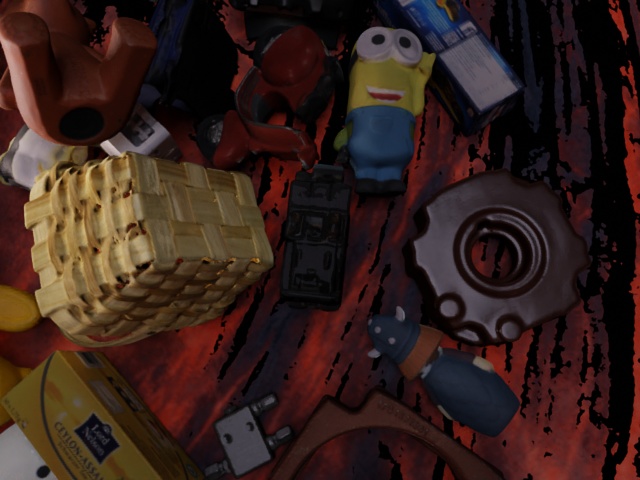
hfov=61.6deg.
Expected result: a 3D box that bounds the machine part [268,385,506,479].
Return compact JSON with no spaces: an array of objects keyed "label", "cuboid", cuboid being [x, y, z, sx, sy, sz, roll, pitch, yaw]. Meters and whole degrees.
[{"label":"machine part","cuboid":[0.049,0.249,0.471,0.202,0.087,0.201,33,80,11]}]

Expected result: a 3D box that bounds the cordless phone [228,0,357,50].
[{"label":"cordless phone","cuboid":[-0.032,-0.282,0.546,0.147,0.184,0.088,9,82,4]}]

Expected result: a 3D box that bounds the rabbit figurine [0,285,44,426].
[{"label":"rabbit figurine","cuboid":[-0.339,0.094,0.491,0.162,0.122,0.173,-23,95,-22]}]

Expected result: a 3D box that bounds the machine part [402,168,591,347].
[{"label":"machine part","cuboid":[0.173,0.016,0.534,0.179,0.056,0.179,0,76,2]}]

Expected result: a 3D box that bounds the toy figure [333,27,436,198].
[{"label":"toy figure","cuboid":[0.060,-0.133,0.561,0.082,0.089,0.180,5,86,-28]}]

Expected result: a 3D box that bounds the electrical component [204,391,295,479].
[{"label":"electrical component","cuboid":[-0.075,0.191,0.521,0.094,0.021,0.063,-28,77,-3]}]

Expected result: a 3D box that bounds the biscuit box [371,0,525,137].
[{"label":"biscuit box","cuboid":[0.132,-0.214,0.585,0.059,0.062,0.203,-31,77,-4]}]

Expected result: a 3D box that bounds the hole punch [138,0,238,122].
[{"label":"hole punch","cuboid":[-0.155,-0.191,0.570,0.092,0.115,0.142,13,78,14]}]

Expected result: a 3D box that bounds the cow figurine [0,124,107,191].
[{"label":"cow figurine","cuboid":[-0.272,-0.121,0.581,0.098,0.068,0.167,23,78,13]}]

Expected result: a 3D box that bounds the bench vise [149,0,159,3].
[{"label":"bench vise","cuboid":[-0.178,-0.389,0.610,0.241,0.129,0.223,35,82,2]}]

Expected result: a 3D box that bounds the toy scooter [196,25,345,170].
[{"label":"toy scooter","cuboid":[-0.034,-0.137,0.557,0.135,0.075,0.184,30,80,30]}]

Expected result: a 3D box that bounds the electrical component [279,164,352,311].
[{"label":"electrical component","cuboid":[-0.001,-0.002,0.515,0.058,0.115,0.134,6,79,2]}]

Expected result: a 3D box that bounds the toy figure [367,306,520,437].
[{"label":"toy figure","cuboid":[0.112,0.122,0.512,0.155,0.057,0.064,37,76,15]}]

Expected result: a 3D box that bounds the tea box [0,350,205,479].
[{"label":"tea box","cuboid":[-0.192,0.184,0.490,0.068,0.098,0.170,-42,77,-6]}]

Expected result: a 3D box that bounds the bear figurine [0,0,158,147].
[{"label":"bear figurine","cuboid":[-0.235,-0.182,0.488,0.120,0.132,0.196,-9,57,-32]}]
